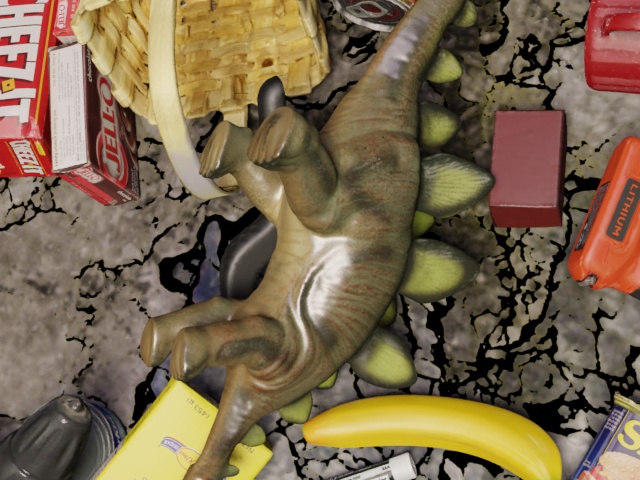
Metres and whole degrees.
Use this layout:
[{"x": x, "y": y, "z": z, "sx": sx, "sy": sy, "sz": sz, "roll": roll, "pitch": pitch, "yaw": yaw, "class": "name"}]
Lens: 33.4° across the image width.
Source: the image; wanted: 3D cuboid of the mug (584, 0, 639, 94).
[{"x": 0.235, "y": -0.146, "z": 0.764, "sx": 0.082, "sy": 0.117, "sz": 0.093, "roll": 8, "pitch": 97, "yaw": 22, "class": "mug"}]

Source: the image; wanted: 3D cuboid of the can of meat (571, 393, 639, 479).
[{"x": 0.222, "y": 0.165, "z": 0.711, "sx": 0.102, "sy": 0.057, "sz": 0.084, "roll": 30, "pitch": 87, "yaw": 21, "class": "can of meat"}]

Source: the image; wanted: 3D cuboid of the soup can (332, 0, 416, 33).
[{"x": 0.056, "y": -0.228, "z": 0.857, "sx": 0.069, "sy": 0.068, "sz": 0.102, "roll": 13, "pitch": 79, "yaw": 18, "class": "soup can"}]

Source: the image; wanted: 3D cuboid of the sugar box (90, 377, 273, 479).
[{"x": -0.125, "y": 0.195, "z": 0.785, "sx": 0.093, "sy": 0.048, "sz": 0.176, "roll": 39, "pitch": 85, "yaw": -6, "class": "sugar box"}]

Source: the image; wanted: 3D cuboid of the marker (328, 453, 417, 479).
[{"x": 0.012, "y": 0.183, "z": 0.782, "sx": 0.121, "sy": 0.020, "sz": 0.020, "roll": -20, "pitch": 71, "yaw": 9, "class": "marker"}]

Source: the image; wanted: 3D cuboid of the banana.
[{"x": 0.087, "y": 0.138, "z": 0.753, "sx": 0.198, "sy": 0.069, "sz": 0.037, "roll": 9, "pitch": 118, "yaw": 26, "class": "banana"}]

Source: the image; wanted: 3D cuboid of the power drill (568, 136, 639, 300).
[{"x": 0.278, "y": 0.000, "z": 0.718, "sx": 0.187, "sy": 0.057, "sz": 0.184, "roll": 24, "pitch": 86, "yaw": 6, "class": "power drill"}]

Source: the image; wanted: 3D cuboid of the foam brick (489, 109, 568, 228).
[{"x": 0.155, "y": -0.052, "z": 0.790, "sx": 0.051, "sy": 0.053, "sz": 0.078, "roll": 3, "pitch": 76, "yaw": 15, "class": "foam brick"}]

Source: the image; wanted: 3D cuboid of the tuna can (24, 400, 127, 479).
[{"x": -0.193, "y": 0.168, "z": 0.834, "sx": 0.086, "sy": 0.033, "sz": 0.086, "roll": -4, "pitch": 74, "yaw": 14, "class": "tuna can"}]

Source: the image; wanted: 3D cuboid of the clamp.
[{"x": -0.005, "y": 0.001, "z": 0.805, "sx": 0.164, "sy": 0.036, "sz": 0.210, "roll": 19, "pitch": 99, "yaw": -22, "class": "clamp"}]

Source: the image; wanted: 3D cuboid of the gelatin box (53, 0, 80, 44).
[{"x": -0.190, "y": -0.188, "z": 0.901, "sx": 0.030, "sy": 0.089, "sz": 0.073, "roll": 0, "pitch": 75, "yaw": 15, "class": "gelatin box"}]

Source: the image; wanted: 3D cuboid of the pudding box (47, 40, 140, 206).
[{"x": -0.184, "y": -0.094, "z": 0.874, "sx": 0.039, "sy": 0.090, "sz": 0.113, "roll": -13, "pitch": 71, "yaw": 12, "class": "pudding box"}]

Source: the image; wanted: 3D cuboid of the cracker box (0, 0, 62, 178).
[{"x": -0.321, "y": -0.138, "z": 0.898, "sx": 0.213, "sy": 0.072, "sz": 0.164, "roll": -1, "pitch": 65, "yaw": 2, "class": "cracker box"}]
